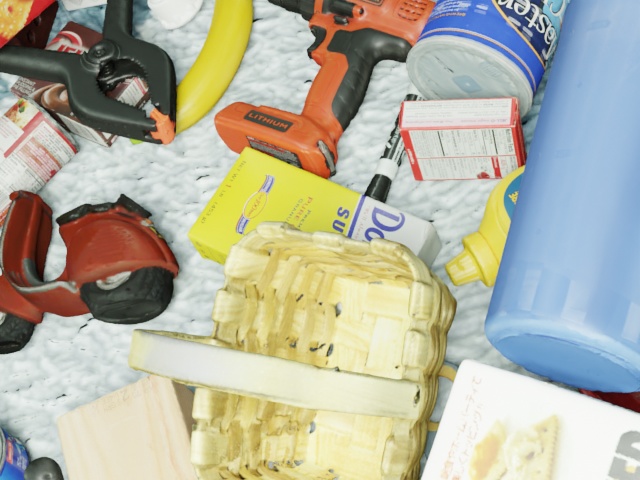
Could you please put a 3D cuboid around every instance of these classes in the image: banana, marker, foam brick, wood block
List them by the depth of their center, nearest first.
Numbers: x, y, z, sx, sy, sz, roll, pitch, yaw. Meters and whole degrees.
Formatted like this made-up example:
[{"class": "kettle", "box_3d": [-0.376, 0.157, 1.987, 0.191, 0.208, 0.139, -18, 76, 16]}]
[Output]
[{"class": "wood block", "box_3d": [-0.098, 0.205, 0.711, 0.090, 0.090, 0.206, -25, 58, 3]}, {"class": "marker", "box_3d": [0.062, -0.076, 0.860, 0.020, 0.020, 0.121, 14, 67, 23]}, {"class": "banana", "box_3d": [-0.100, -0.164, 0.946, 0.070, 0.037, 0.197, 18, 68, 24]}, {"class": "foam brick", "box_3d": [-0.291, -0.210, 1.019, 0.051, 0.053, 0.078, 0, 62, 17]}]

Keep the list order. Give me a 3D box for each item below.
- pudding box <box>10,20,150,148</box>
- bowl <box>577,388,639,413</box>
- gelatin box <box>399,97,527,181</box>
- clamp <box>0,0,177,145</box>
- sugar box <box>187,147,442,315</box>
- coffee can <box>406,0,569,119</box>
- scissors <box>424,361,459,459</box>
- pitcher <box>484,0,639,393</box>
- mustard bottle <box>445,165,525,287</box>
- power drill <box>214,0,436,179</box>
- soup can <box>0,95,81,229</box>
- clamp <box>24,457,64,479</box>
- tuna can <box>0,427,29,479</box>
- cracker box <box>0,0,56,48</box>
[{"class": "pudding box", "box_3d": [-0.210, -0.142, 0.965, 0.114, 0.039, 0.090, 26, 71, 26]}, {"class": "bowl", "box_3d": [0.241, 0.067, 0.707, 0.162, 0.055, 0.162, -7, 60, 13]}, {"class": "gelatin box", "box_3d": [0.110, -0.077, 0.814, 0.089, 0.073, 0.030, -1, 61, 16]}, {"class": "clamp", "box_3d": [-0.181, -0.159, 0.921, 0.164, 0.036, 0.210, -43, 61, -17]}, {"class": "sugar box", "box_3d": [-0.005, 0.001, 0.822, 0.176, 0.048, 0.093, 22, 71, 27]}, {"class": "coffee can", "box_3d": [0.142, -0.176, 0.843, 0.103, 0.102, 0.140, 17, 68, 24]}, {"class": "scissors", "box_3d": [0.068, 0.164, 0.728, 0.096, 0.016, 0.201, 34, 75, 30]}, {"class": "pitcher", "box_3d": [0.193, -0.034, 0.661, 0.145, 0.149, 0.242, 15, 71, 18]}, {"class": "mustard bottle", "box_3d": [0.178, -0.018, 0.771, 0.191, 0.058, 0.096, -28, 63, 0]}, {"class": "power drill", "box_3d": [-0.009, -0.151, 0.900, 0.185, 0.057, 0.187, 22, 71, 27]}, {"class": "soup can", "box_3d": [-0.267, -0.066, 0.924, 0.069, 0.068, 0.102, 36, 78, 29]}, {"class": "clamp", "box_3d": [-0.169, 0.231, 0.712, 0.039, 0.120, 0.171, -19, 59, -24]}, {"class": "tuna can", "box_3d": [-0.260, 0.177, 0.796, 0.086, 0.033, 0.086, -17, 47, 19]}, {"class": "cracker box", "box_3d": [-0.290, -0.265, 0.969, 0.164, 0.072, 0.213, 17, 53, 32]}]
